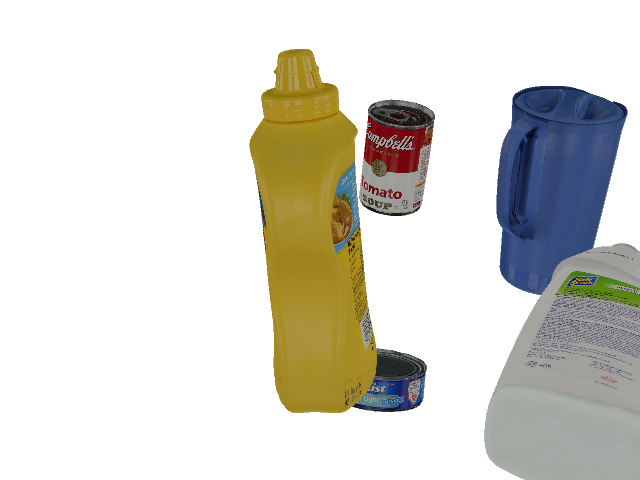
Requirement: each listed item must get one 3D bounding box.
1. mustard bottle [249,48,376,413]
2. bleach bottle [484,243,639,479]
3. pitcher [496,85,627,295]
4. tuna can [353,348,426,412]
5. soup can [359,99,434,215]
[{"bbox_3d":[-0.004,-0.009,0.586,0.058,0.192,0.096,-1,20,12],"label":"mustard bottle"},{"bbox_3d":[0.185,0.065,0.691,0.103,0.068,0.250,14,28,20],"label":"bleach bottle"},{"bbox_3d":[0.278,-0.056,1.298,0.149,0.243,0.145,4,27,1],"label":"pitcher"},{"bbox_3d":[0.053,0.126,0.971,0.086,0.034,0.086,4,11,-1],"label":"tuna can"},{"bbox_3d":[0.077,-0.085,1.098,0.068,0.102,0.068,4,30,-3],"label":"soup can"}]
